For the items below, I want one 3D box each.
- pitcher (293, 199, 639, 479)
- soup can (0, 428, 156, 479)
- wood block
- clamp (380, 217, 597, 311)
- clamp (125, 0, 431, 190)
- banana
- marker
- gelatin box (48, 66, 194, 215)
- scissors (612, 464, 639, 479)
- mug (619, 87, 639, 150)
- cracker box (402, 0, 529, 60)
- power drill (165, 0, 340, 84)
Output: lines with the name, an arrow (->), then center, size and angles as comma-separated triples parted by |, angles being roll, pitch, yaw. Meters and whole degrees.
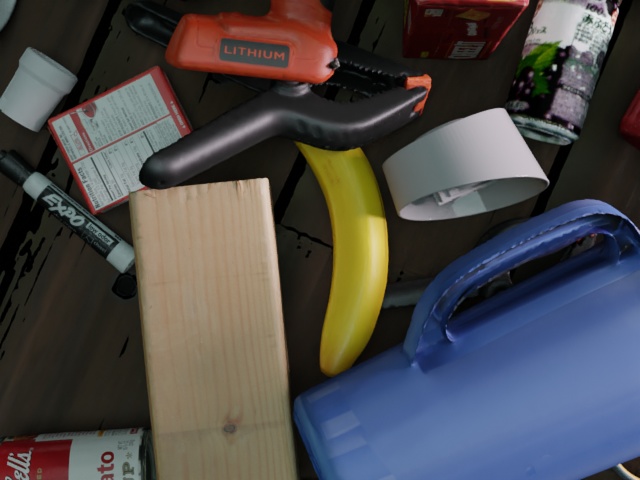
pitcher -> 0.108, 0.090, 0.650 | 0.242, 0.145, 0.149 | -23, 72, -5
soup can -> -0.163, 0.164, 0.721 | 0.102, 0.068, 0.068 | -4, 90, -1
wood block -> -0.068, 0.068, 0.711 | 0.091, 0.090, 0.206 | -5, 89, -1
clamp -> 0.125, 0.050, 0.736 | 0.171, 0.039, 0.120 | -31, 96, 7
clamp -> -0.031, -0.106, 0.716 | 0.209, 0.036, 0.164 | -6, 53, -18
banana -> 0.012, -0.008, 0.727 | 0.069, 0.037, 0.198 | -16, 77, 5
marker -> -0.178, -0.022, 0.746 | 0.121, 0.020, 0.020 | 39, 90, 0
gelatin box -> -0.133, -0.068, 0.742 | 0.089, 0.030, 0.073 | -27, 91, 0
scissors -> 0.178, 0.111, 0.732 | 0.201, 0.016, 0.096 | 23, 84, -9
mug -> 0.262, -0.084, 0.718 | 0.117, 0.093, 0.081 | 27, 96, -35
cracker box -> 0.093, -0.234, 0.675 | 0.072, 0.164, 0.214 | 2, 89, 2
power drill -> -0.046, -0.194, 0.640 | 0.184, 0.057, 0.188 | 7, 106, -8
